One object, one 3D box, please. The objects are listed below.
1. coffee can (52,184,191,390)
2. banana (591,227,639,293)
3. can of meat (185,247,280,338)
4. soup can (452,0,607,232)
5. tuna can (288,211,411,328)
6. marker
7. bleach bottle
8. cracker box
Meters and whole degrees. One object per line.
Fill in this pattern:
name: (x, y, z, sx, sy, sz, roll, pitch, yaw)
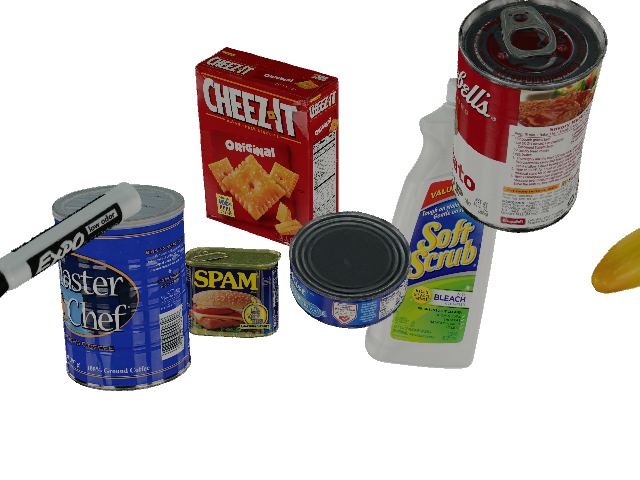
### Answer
coffee can: (-0.158, 0.035, 0.858, 0.103, 0.140, 0.103, 0, 18, 0)
banana: (0.278, 0.004, 0.730, 0.198, 0.037, 0.069, -3, 35, 0)
can of meat: (-0.094, 0.056, 1.140, 0.102, 0.084, 0.057, 3, 16, 9)
soup can: (0.101, -0.061, 0.530, 0.068, 0.068, 0.102, 0, -40, 4)
tuna can: (0.020, 0.020, 0.755, 0.086, 0.086, 0.034, 1, -45, -1)
marker: (-0.144, 0.004, 0.565, 0.020, 0.020, 0.120, 0, 29, 45)
bleach bottle: (0.102, -0.016, 0.930, 0.102, 0.251, 0.068, 5, 19, 0)
cracker box: (-0.063, -0.106, 1.280, 0.164, 0.214, 0.072, 20, 40, 27)
